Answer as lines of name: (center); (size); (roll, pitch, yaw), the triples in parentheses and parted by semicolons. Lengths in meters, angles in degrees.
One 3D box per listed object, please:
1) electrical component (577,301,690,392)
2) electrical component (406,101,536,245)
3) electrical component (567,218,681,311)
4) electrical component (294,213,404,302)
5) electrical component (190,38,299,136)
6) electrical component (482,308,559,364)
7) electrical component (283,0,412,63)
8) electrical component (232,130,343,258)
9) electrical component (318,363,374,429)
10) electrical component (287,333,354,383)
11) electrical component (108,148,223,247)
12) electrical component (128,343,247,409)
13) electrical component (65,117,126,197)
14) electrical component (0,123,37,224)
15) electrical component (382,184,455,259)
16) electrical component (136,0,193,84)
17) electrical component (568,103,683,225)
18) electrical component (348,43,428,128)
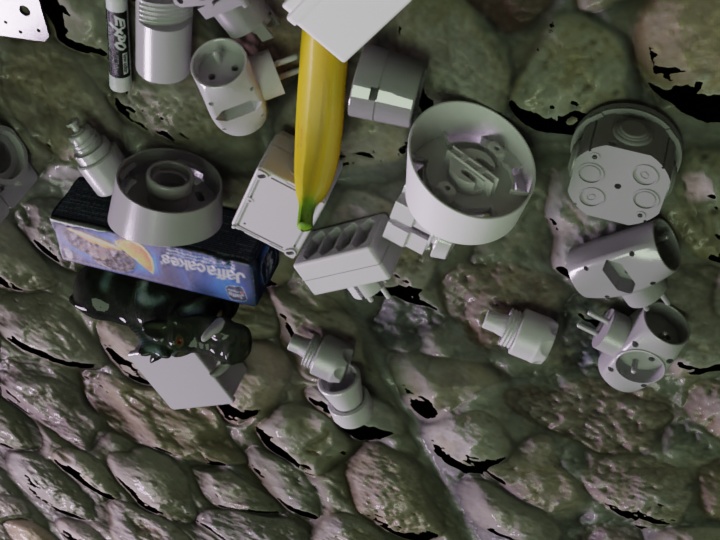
electrical component: (0.223, 0.058, 0.907); (0.079, 0.044, 0.077); (26, 138, -3)
electrical component: (0.081, -0.070, 0.804); (0.099, 0.099, 0.064); (19, 144, 6)
electrical component: (0.218, 0.003, 0.854); (0.077, 0.043, 0.079); (-20, 122, 38)
electrical component: (0.000, 0.000, 0.947); (0.083, 0.047, 0.075); (-13, 127, 34)
electrical component: (-0.083, -0.147, 0.832); (0.079, 0.043, 0.077); (-21, 158, 0)
electrical component: (0.139, 0.054, 0.942); (0.062, 0.043, 0.043); (22, 138, 5)
electrical component: (0.014, -0.206, 0.687); (0.056, 0.108, 0.109); (37, 136, -18)
electrical component: (-0.062, -0.062, 0.902); (0.062, 0.061, 0.096); (27, 139, -5)
electrical component: (-0.013, 0.127, 1.084); (0.045, 0.045, 0.055); (0, 133, 25)
electrical component: (-0.040, 0.082, 1.052); (0.062, 0.043, 0.043); (23, 138, 3)
electrical component: (-0.167, -0.059, 0.929); (0.099, 0.099, 0.064); (19, 131, 5)
electrical component: (-0.178, 0.096, 1.125); (0.100, 0.048, 0.099); (-10, 128, 32)
electrical component: (-0.234, -0.101, 0.956); (0.040, 0.040, 0.078); (-9, 128, 31)
electrical component: (-0.368, -0.069, 0.967); (0.062, 0.150, 0.089); (-5, 130, 30)
electrical component: (0.055, -0.040, 0.884); (0.055, 0.048, 0.066); (28, 139, 7)
electrical component: (-0.151, -0.188, 0.827); (0.043, 0.043, 0.081); (19, 138, 5)
electrical component: (0.191, -0.076, 0.780); (0.080, 0.051, 0.080); (13, 137, 12)
electrical component: (0.021, -0.135, 0.796); (0.047, 0.055, 0.055); (16, 138, 4)
